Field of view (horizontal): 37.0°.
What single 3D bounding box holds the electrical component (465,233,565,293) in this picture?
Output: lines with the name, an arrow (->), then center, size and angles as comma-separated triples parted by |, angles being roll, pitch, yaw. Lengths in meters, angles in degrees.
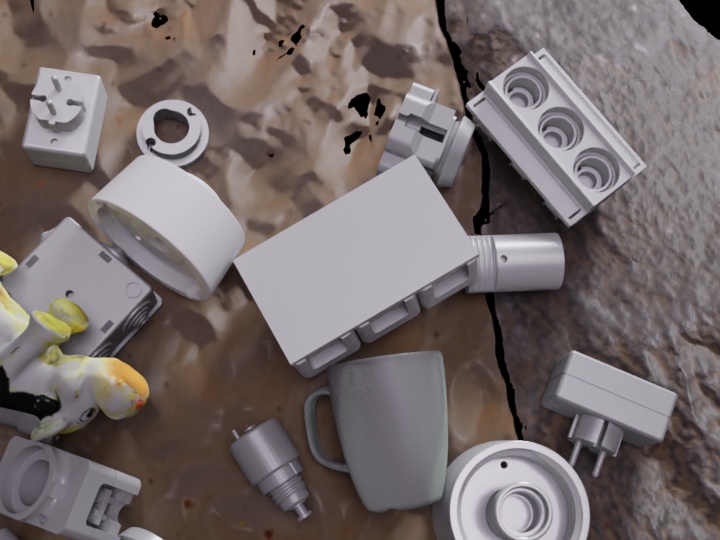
electrical component -> 0.109, -0.005, 0.811 | 0.081, 0.043, 0.043 | -2, 75, -6

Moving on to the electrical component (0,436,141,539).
electrical component -> -0.201, 0.146, 0.715 | 0.089, 0.056, 0.050 | 6, 69, 39

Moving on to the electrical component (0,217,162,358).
electrical component -> -0.205, 0.022, 0.775 | 0.100, 0.048, 0.099 | 40, 76, 6

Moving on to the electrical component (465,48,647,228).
electrical component -> 0.148, -0.098, 0.829 | 0.079, 0.063, 0.121 | -37, 81, -13

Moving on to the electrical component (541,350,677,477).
electrical component -> 0.175, 0.112, 0.784 | 0.083, 0.047, 0.075 | 23, 75, 2

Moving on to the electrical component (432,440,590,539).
electrical component -> 0.109, 0.171, 0.756 | 0.108, 0.060, 0.108 | 1, 75, -5

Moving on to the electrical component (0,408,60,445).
electrical component -> -0.236, 0.096, 0.757 | 0.065, 0.044, 0.044 | 26, 75, -3

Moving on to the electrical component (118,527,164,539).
electrical component -> -0.152, 0.211, 0.719 | 0.058, 0.078, 0.057 | 33, 54, 4

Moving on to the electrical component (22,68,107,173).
electrical component -> -0.221, -0.118, 0.796 | 0.047, 0.076, 0.065 | 8, 75, -3

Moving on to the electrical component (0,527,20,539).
electrical component -> -0.287, 0.221, 0.713 | 0.138, 0.052, 0.074 | -42, 77, -14

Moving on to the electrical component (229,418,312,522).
electrical component -> -0.059, 0.141, 0.760 | 0.040, 0.040, 0.078 | -32, 80, -12

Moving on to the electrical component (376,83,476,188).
electrical component -> 0.053, -0.097, 0.824 | 0.057, 0.058, 0.078 | 22, 75, 4

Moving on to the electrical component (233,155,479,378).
electrical component -> 0.000, 0.000, 0.773 | 0.150, 0.061, 0.089 | -30, 71, -2

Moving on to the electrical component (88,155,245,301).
electrical component -> -0.132, -0.035, 0.768 | 0.108, 0.108, 0.060 | 35, 69, 5
